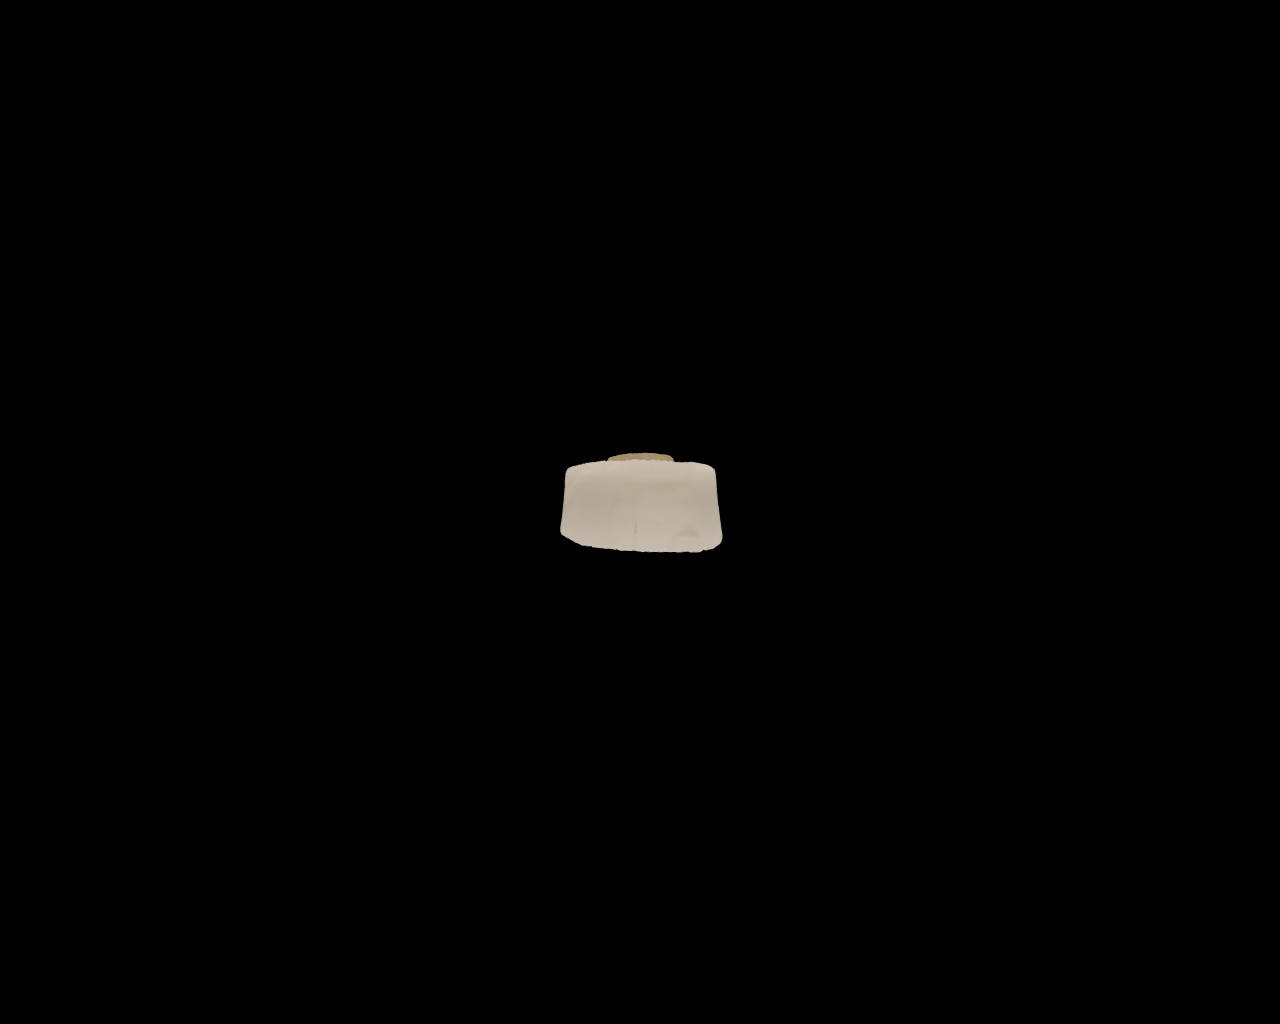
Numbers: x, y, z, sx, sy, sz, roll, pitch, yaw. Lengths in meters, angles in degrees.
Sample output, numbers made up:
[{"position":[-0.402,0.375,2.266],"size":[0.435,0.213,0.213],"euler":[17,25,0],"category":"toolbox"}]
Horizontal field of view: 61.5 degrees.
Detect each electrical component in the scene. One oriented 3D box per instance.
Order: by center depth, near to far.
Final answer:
[{"position":[0.001,-0.003,0.650],"size":[0.099,0.064,0.099],"euler":[0,-4,0],"category":"electrical component"}]
